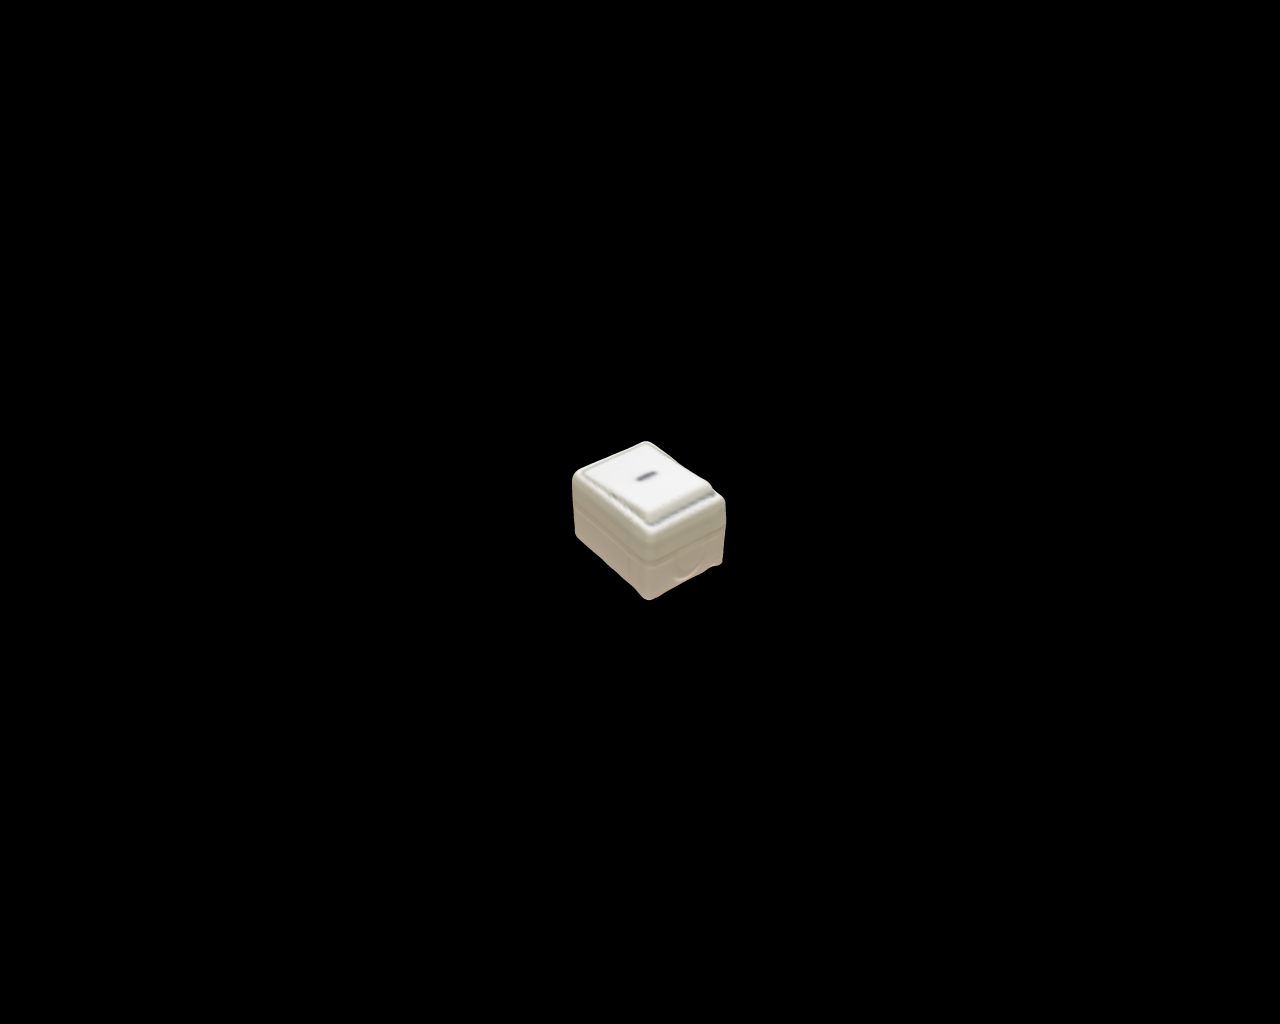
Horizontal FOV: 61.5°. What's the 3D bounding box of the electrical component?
[{"bbox_3d":[0.001,-0.003,0.650,0.062,0.061,0.096,-25,45,-28],"label":"electrical component"}]
